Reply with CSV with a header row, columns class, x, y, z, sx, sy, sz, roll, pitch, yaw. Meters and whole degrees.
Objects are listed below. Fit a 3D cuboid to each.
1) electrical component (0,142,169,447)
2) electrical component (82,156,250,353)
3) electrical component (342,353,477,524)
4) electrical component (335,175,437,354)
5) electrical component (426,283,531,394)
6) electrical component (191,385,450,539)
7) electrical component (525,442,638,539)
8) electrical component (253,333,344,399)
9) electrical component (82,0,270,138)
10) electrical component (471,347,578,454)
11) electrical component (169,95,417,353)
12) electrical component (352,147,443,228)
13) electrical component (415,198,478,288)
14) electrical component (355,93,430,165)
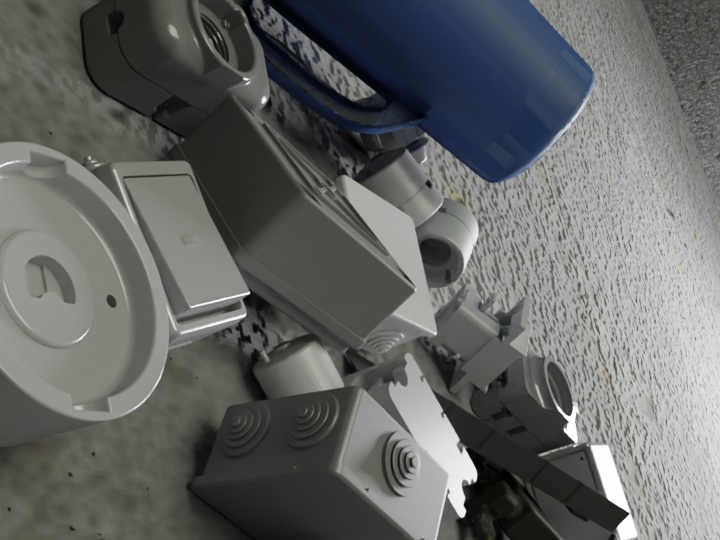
class,x,y,z,sx,sy,sz,roll,pitch,yaw
electrical component,-0.130,0.014,0.402,0.108,0.060,0.108,44,33,-39
electrical component,-0.099,-0.010,0.483,0.062,0.061,0.096,-14,82,-65
electrical component,0.020,0.103,0.626,0.089,0.056,0.050,61,26,-13
electrical component,0.000,0.000,0.683,0.100,0.048,0.099,28,45,-53
electrical component,0.086,0.047,0.790,0.064,0.081,0.042,38,31,-7
electrical component,-0.016,0.100,0.512,0.099,0.100,0.048,48,44,-35
electrical component,0.178,0.190,0.856,0.061,0.062,0.096,16,55,-59
electrical component,-0.026,0.071,0.582,0.078,0.040,0.040,62,25,-9
electrical component,-0.095,-0.116,0.584,0.095,0.059,0.053,27,46,-54
electrical component,0.133,0.102,0.850,0.089,0.056,0.050,45,33,-38
electrical component,-0.037,-0.024,0.577,0.109,0.056,0.108,39,10,-45
electrical component,0.024,-0.056,0.774,0.047,0.055,0.055,55,27,-15
electrical component,0.058,-0.019,0.810,0.055,0.055,0.047,56,31,-22
electrical component,0.024,-0.105,0.815,0.048,0.066,0.055,-33,110,-30
